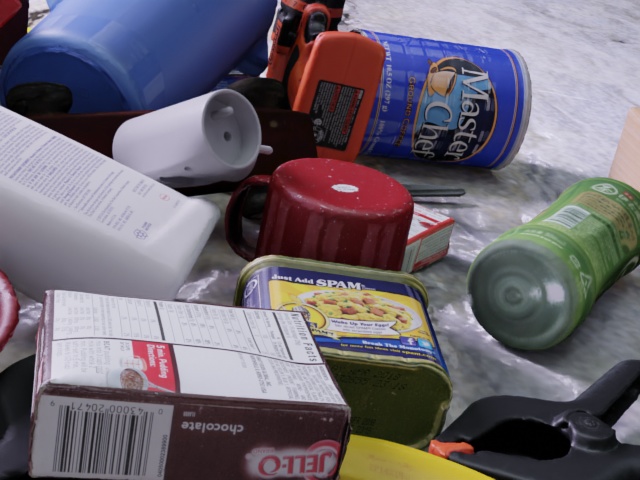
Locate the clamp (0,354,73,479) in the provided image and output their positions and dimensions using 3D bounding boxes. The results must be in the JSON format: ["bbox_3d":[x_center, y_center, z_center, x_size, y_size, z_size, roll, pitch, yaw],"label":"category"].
[{"bbox_3d":[-0.083,0.095,0.410,0.164,0.036,0.210,20,19,-2],"label":"clamp"}]

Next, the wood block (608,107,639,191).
[{"bbox_3d":[0.284,-0.018,0.775,0.090,0.091,0.206,9,23,-7],"label":"wood block"}]

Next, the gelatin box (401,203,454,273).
[{"bbox_3d":[0.036,-0.004,0.699,0.073,0.030,0.089,23,26,27],"label":"gelatin box"}]

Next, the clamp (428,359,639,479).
[{"bbox_3d":[0.130,0.104,0.493,0.171,0.039,0.120,-9,25,-31],"label":"clamp"}]

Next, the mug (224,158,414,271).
[{"bbox_3d":[-0.004,0.001,0.604,0.117,0.081,0.093,25,27,27],"label":"mug"}]

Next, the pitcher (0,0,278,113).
[{"bbox_3d":[-0.137,-0.153,0.782,0.149,0.145,0.242,12,35,12],"label":"pitcher"}]

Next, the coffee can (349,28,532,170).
[{"bbox_3d":[0.088,-0.115,0.882,0.140,0.103,0.103,4,25,-17],"label":"coffee can"}]

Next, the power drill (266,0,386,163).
[{"bbox_3d":[0.002,-0.152,0.829,0.057,0.184,0.187,8,27,-13],"label":"power drill"}]

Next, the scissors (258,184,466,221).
[{"bbox_3d":[0.022,-0.029,0.767,0.201,0.016,0.096,7,26,-12],"label":"scissors"}]

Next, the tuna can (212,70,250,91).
[{"bbox_3d":[-0.096,-0.146,0.950,0.086,0.034,0.086,11,24,-5],"label":"tuna can"}]

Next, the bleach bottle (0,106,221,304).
[{"bbox_3d":[-0.179,-0.039,0.538,0.250,0.068,0.102,30,23,-5],"label":"bleach bottle"}]

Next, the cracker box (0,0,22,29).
[{"bbox_3d":[-0.292,-0.143,0.685,0.072,0.164,0.214,49,-4,-36],"label":"cracker box"}]

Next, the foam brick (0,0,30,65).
[{"bbox_3d":[-0.241,-0.167,0.787,0.051,0.053,0.078,4,28,-17],"label":"foam brick"}]

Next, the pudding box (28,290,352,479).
[{"bbox_3d":[-0.052,0.056,0.411,0.113,0.039,0.090,8,17,-15],"label":"pudding box"}]

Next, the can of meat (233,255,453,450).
[{"bbox_3d":[0.009,0.055,0.520,0.102,0.057,0.084,8,26,-10],"label":"can of meat"}]

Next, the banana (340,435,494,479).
[{"bbox_3d":[0.055,0.118,0.425,0.198,0.037,0.069,18,23,8],"label":"banana"}]

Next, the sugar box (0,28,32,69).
[{"bbox_3d":[-0.253,-0.124,0.810,0.093,0.048,0.176,12,22,0],"label":"sugar box"}]

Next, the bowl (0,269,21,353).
[{"bbox_3d":[-0.208,0.046,0.436,0.162,0.055,0.162,10,24,-5],"label":"bowl"}]
